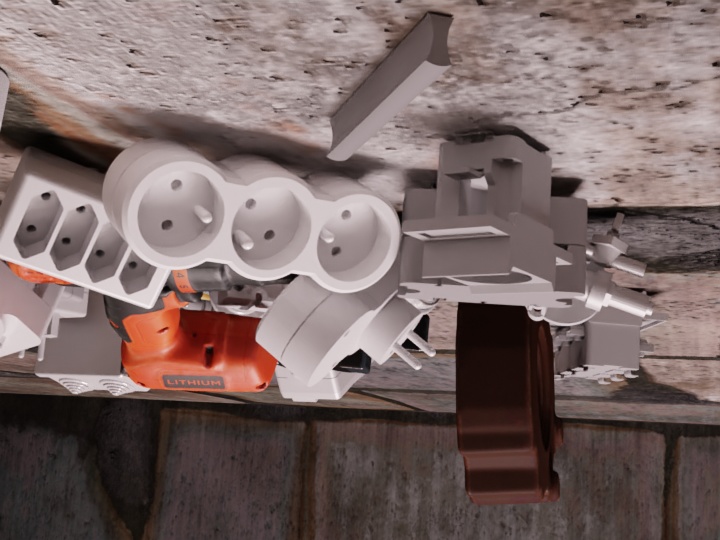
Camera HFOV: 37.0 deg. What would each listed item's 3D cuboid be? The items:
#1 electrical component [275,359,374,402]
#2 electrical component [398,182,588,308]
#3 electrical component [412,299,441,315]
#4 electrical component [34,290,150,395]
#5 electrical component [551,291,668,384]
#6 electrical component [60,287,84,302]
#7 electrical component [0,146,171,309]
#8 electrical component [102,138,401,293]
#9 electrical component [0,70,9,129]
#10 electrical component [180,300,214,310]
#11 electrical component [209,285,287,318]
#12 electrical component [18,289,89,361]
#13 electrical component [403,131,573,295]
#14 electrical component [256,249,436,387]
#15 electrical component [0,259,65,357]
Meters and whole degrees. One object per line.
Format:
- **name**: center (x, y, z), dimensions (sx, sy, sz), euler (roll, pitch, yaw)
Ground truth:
- **electrical component**: center (-0.035, 0.080, 0.967), dimensions (0.062, 0.061, 0.096), euler (-2, -158, 28)
- **electrical component**: center (0.066, -0.014, 0.542), dimensions (0.089, 0.055, 0.050), euler (3, 170, 1)
- **electrical component**: center (0.043, 0.016, 0.776), dimensions (0.035, 0.035, 0.061), euler (10, 165, -31)
- **electrical component**: center (-0.214, 0.055, 0.904), dimensions (0.100, 0.099, 0.048), euler (-1, 156, 22)
- **electrical component**: center (0.188, 0.055, 0.858), dimensions (0.079, 0.063, 0.121), euler (5, 170, -1)
- **electrical component**: center (-0.216, -0.002, 0.730), dimensions (0.066, 0.047, 0.076), euler (2, 170, 10)
- **electrical component**: center (-0.138, -0.028, 0.548), dimensions (0.083, 0.047, 0.075), euler (21, -162, -24)
- **electrical component**: center (-0.056, -0.030, 0.518), dimensions (0.138, 0.052, 0.074), euler (8, -165, -29)
- **electrical component**: center (-0.169, -0.056, 0.420), dimensions (0.055, 0.047, 0.055), euler (3, 170, 1)
- **electrical component**: center (-0.139, 0.033, 0.933), dimensions (0.035, 0.035, 0.061), euler (0, 166, 17)
- **electrical component**: center (-0.079, 0.011, 0.762), dimensions (0.066, 0.048, 0.055), euler (8, 161, -22)
- **electrical component**: center (-0.257, 0.033, 0.852), dimensions (0.047, 0.076, 0.066), euler (-4, 167, 34)
- **electrical component**: center (0.059, -0.024, 0.471), dimensions (0.042, 0.063, 0.081), euler (-1, 168, 34)
- **electrical component**: center (0.009, 0.026, 0.592), dimensions (0.074, 0.052, 0.138), euler (40, -148, 11)
- **electrical component**: center (-0.229, 0.008, 0.642), dimensions (0.050, 0.055, 0.089), euler (-17, 131, 26)
